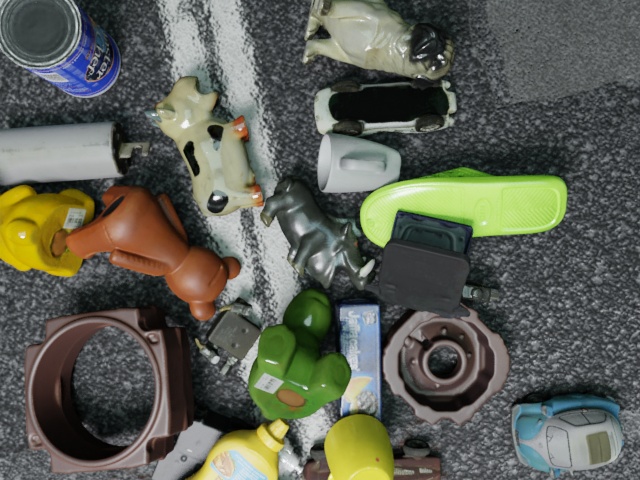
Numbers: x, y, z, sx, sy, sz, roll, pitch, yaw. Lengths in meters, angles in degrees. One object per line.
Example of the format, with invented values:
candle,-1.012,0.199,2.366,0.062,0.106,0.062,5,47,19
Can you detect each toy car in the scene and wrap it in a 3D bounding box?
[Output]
toy car,0.075,0.338,0.772,0.202,0.053,0.089,0,88,-1
toy car,0.093,-0.186,0.757,0.202,0.056,0.073,-4,85,-4
toy car,0.361,0.278,0.757,0.162,0.103,0.109,-7,93,0

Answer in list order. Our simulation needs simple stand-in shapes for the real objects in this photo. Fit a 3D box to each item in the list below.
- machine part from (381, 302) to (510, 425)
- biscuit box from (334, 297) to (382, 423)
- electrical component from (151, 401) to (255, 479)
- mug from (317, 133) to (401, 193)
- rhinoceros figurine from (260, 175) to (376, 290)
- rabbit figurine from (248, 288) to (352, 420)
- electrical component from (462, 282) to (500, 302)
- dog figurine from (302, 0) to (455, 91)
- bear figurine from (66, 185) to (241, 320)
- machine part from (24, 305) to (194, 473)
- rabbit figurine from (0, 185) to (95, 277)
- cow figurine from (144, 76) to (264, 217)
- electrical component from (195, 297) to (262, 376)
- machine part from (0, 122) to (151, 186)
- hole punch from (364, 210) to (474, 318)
machine part,0.175,0.171,0.769,0.179,0.056,0.179,0,91,-1
biscuit box,0.054,0.184,0.760,0.059,0.063,0.202,-2,92,-3
electrical component,-0.166,0.309,0.756,0.115,0.058,0.134,21,90,-1
mug,0.059,-0.104,0.736,0.107,0.109,0.080,1,92,-15
rhinoceros figurine,-0.002,-0.002,0.752,0.112,0.073,0.190,-41,93,-7
rabbit figurine,-0.022,0.149,0.723,0.121,0.170,0.159,20,132,-1
electrical component,0.215,0.073,0.764,0.094,0.063,0.021,10,91,-3
dog figurine,0.082,-0.292,0.727,0.191,0.121,0.172,10,65,-11
bear figurine,-0.214,0.017,0.731,0.195,0.132,0.120,47,54,-33
machine part,-0.277,0.192,0.707,0.201,0.087,0.201,-8,79,9
rabbit figurine,-0.415,-0.019,0.704,0.173,0.162,0.121,20,103,14
cow figurine,-0.157,-0.127,0.736,0.127,0.085,0.194,-15,93,-8
electrical component,-0.126,0.132,0.749,0.078,0.045,0.102,43,82,-15
machine part,-0.353,-0.117,0.727,0.243,0.079,0.079,-6,92,-2
hole punch,0.138,0.030,0.708,0.142,0.092,0.115,12,130,8
